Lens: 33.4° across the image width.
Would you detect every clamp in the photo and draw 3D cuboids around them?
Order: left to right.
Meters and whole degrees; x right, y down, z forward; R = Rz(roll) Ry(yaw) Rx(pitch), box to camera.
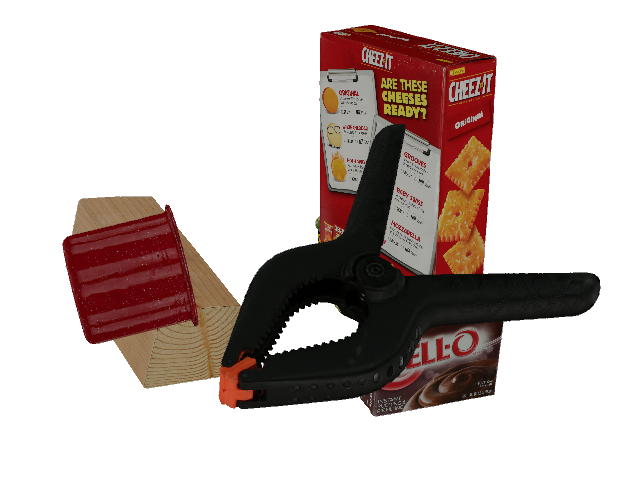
[{"bbox_3d":[0.025,0.018,0.578,0.209,0.036,0.165,-26,56,-25],"label":"clamp"}]

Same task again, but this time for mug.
[{"bbox_3d":[-0.143,0.025,0.793,0.081,0.093,0.117,-14,18,-11],"label":"mug"}]

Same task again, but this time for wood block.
[{"bbox_3d":[-0.175,0.046,1.087,0.090,0.091,0.206,-4,35,-36],"label":"wood block"}]

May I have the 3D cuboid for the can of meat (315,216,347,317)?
[{"bbox_3d":[0.033,0.028,1.224,0.057,0.084,0.102,-14,38,-19],"label":"can of meat"}]

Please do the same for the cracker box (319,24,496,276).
[{"bbox_3d":[0.075,-0.074,0.965,0.071,0.214,0.164,-18,29,-35],"label":"cracker box"}]

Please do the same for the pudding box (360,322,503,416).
[{"bbox_3d":[0.090,0.088,0.863,0.113,0.090,0.039,-8,29,-20],"label":"pudding box"}]
